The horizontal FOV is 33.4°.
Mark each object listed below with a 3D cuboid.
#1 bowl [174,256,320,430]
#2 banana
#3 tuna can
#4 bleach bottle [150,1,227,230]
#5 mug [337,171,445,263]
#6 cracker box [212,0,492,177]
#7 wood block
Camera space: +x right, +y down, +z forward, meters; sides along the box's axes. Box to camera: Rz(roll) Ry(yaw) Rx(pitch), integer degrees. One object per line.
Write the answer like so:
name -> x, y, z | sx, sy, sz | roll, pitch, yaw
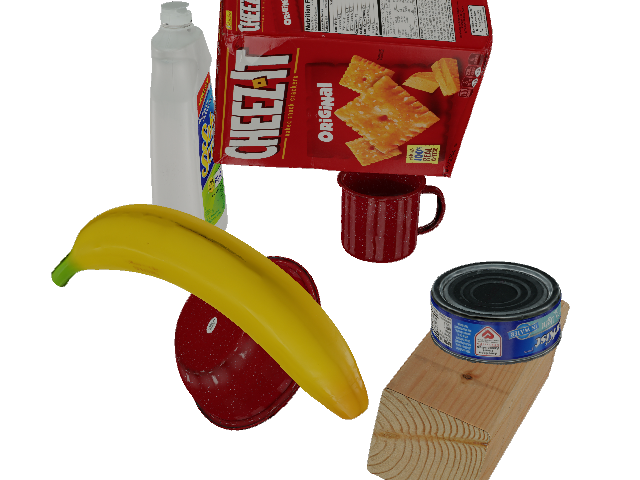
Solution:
bowl -> -0.076, 0.080, 0.929 | 0.162, 0.162, 0.055 | 0, -21, 44
banana -> -0.056, 0.026, 0.566 | 0.198, 0.070, 0.037 | 24, 37, 19
tuna can -> 0.115, 0.046, 0.699 | 0.086, 0.034, 0.086 | -4, 24, 1
bleach bottle -> -0.142, -0.115, 1.095 | 0.068, 0.251, 0.102 | 5, 27, 13
mug -> 0.075, -0.030, 1.132 | 0.117, 0.081, 0.093 | -5, 29, -10
cracker box -> 0.020, -0.129, 0.887 | 0.213, 0.072, 0.164 | 2, -35, -6
wood block -> 0.128, 0.119, 0.895 | 0.091, 0.090, 0.205 | 21, 34, 20
